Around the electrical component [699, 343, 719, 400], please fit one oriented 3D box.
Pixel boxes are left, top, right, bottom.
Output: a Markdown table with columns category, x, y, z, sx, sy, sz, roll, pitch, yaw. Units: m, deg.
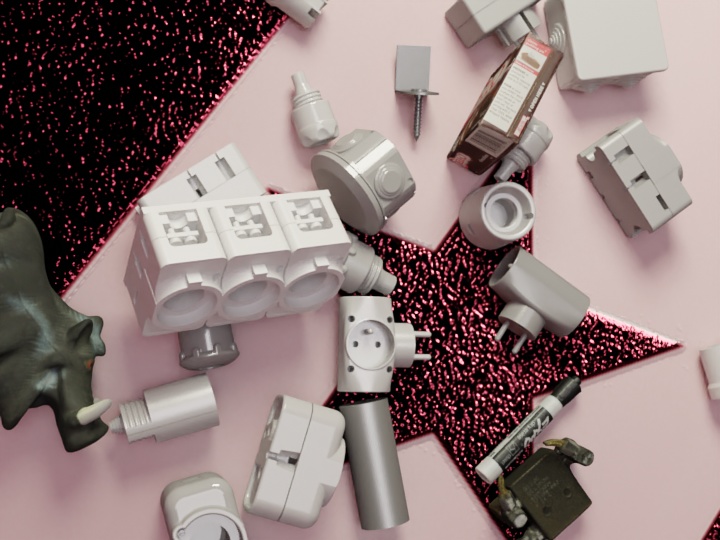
| category | x | y | z | sx | sy | sz | roll | pitch | yaw |
| --- | --- | --- | --- | --- | --- | --- | --- | --- | --- |
| electrical component | 0.328 | 0.089 | 0.962 | 0.040 | 0.040 | 0.046 | -15 | 84 | -15 |

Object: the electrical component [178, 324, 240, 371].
| category | x | y | z | sx | sy | sz | roll | pitch | yaw |
| --- | --- | --- | --- | --- | --- | --- | --- | --- | --- |
| electrical component | -0.123 | 0.047 | 0.851 | 0.048 | 0.048 | 0.062 | -9 | 80 | -15 |

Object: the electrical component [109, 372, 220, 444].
| category | x | y | z | sx | sy | sz | roll | pitch | yaw |
| --- | --- | --- | --- | --- | --- | --- | --- | --- | --- |
| electrical component | -0.154 | 0.111 | 0.837 | 0.081 | 0.043 | 0.043 | -15 | 89 | -14 |

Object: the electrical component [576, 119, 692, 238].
| category | x | y | z | sx | sy | sz | roll | pitch | yaw |
| --- | --- | --- | --- | --- | --- | --- | --- | --- | --- |
| electrical component | 0.245 | -0.082 | 0.950 | 0.056 | 0.050 | 0.089 | -35 | 94 | -14 |

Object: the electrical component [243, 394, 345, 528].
| category | x | y | z | sx | sy | sz | roll | pitch | yaw |
| --- | --- | --- | --- | --- | --- | --- | --- | --- | --- |
| electrical component | -0.049 | 0.153 | 0.854 | 0.059 | 0.054 | 0.095 | 19 | 81 | -12 |

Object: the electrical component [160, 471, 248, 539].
| category | x | y | z | sx | sy | sz | roll | pitch | yaw |
| --- | --- | --- | --- | --- | --- | --- | --- | --- | --- |
| electrical component | -0.117 | 0.208 | 0.829 | 0.054 | 0.059 | 0.095 | -14 | 89 | -15 |

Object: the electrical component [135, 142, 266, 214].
| category | x | y | z | sx | sy | sz | roll | pitch | yaw |
| --- | --- | --- | --- | --- | --- | --- | --- | --- | --- |
| electrical component | -0.125 | -0.051 | 0.855 | 0.089 | 0.050 | 0.055 | -34 | 94 | -14 |

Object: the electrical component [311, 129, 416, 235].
| category | x | y | z | sx | sy | sz | roll | pitch | yaw |
| --- | --- | --- | --- | --- | --- | --- | --- | --- | --- |
| electrical component | 0.002 | -0.072 | 0.874 | 0.051 | 0.080 | 0.080 | -40 | 95 | -19 |

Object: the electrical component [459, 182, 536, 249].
| category | x | y | z | sx | sy | sz | roll | pitch | yaw |
| --- | --- | --- | --- | --- | --- | --- | --- | --- | --- |
| electrical component | 0.118 | -0.047 | 0.917 | 0.055 | 0.047 | 0.055 | 1 | 85 | -14 |

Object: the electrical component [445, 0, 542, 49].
| category | x | y | z | sx | sy | sz | roll | pitch | yaw |
| --- | --- | --- | --- | --- | --- | --- | --- | --- | --- |
| electrical component | 0.132 | -0.219 | 0.935 | 0.083 | 0.047 | 0.075 | -35 | 94 | -14 |

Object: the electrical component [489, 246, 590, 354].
| category | x | y | z | sx | sy | sz | roll | pitch | yaw |
| --- | --- | --- | --- | --- | --- | --- | --- | --- | --- |
| electrical component | 0.144 | 0.033 | 0.918 | 0.077 | 0.043 | 0.079 | 36 | 78 | -8 |

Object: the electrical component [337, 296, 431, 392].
| category | x | y | z | sx | sy | sz | roll | pitch | yaw |
| --- | --- | --- | --- | --- | --- | --- | --- | --- | --- |
| electrical component | 0.021 | 0.062 | 0.884 | 0.079 | 0.044 | 0.077 | 2 | 85 | -14 |

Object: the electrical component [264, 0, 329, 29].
| category | x | y | z | sx | sy | sz | roll | pitch | yaw |
| --- | --- | --- | --- | --- | --- | --- | --- | --- | --- |
| electrical component | -0.052 | -0.228 | 0.895 | 0.046 | 0.040 | 0.040 | 36 | 78 | -15 |

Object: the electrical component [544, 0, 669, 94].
| category | x | y | z | sx | sy | sz | roll | pitch | yaw |
| --- | --- | --- | --- | --- | --- | --- | --- | --- | --- |
| electrical component | 0.216 | -0.209 | 0.955 | 0.100 | 0.048 | 0.099 | -9 | 87 | -14 |

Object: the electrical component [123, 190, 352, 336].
| category | x | y | z | sx | sy | sz | roll | pitch | yaw |
| --- | --- | --- | --- | --- | --- | --- | --- | --- | --- |
| electrical component | -0.092 | -0.003 | 0.814 | 0.150 | 0.089 | 0.061 | -8 | 56 | -28 |

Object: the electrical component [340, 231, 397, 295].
| category | x | y | z | sx | sy | sz | roll | pitch | yaw |
| --- | --- | --- | --- | --- | --- | --- | --- | --- | --- |
| electrical component | 0.000 | 0.000 | 0.886 | 0.062 | 0.048 | 0.048 | 27 | 79 | -17 |

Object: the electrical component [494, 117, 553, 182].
| category | x | y | z | sx | sy | sz | roll | pitch | yaw |
| --- | --- | --- | --- | --- | --- | --- | --- | --- | --- |
| electrical component | 0.138 | -0.102 | 0.933 | 0.035 | 0.035 | 0.061 | 39 | 80 | -8 |

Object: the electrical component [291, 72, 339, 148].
| category | x | y | z | sx | sy | sz | roll | pitch | yaw |
| --- | --- | --- | --- | --- | --- | --- | --- | --- | --- |
| electrical component | -0.042 | -0.134 | 0.891 | 0.035 | 0.035 | 0.061 | -19 | 88 | -15 |
